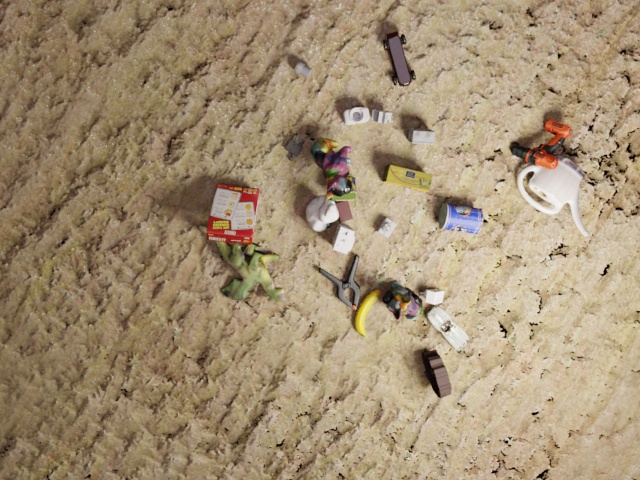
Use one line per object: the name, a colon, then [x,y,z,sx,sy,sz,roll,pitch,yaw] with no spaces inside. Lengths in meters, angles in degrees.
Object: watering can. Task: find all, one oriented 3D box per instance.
watering can: [0.926,-0.187,1.967,0.348,0.104,0.224,36,92,5]

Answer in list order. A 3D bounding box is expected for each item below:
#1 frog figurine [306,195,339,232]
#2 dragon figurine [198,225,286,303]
frog figurine: [0.006,-0.096,1.908,0.122,0.160,0.137,19,94,-3]
dragon figurine: [-0.304,0.119,1.945,0.411,0.123,0.241,23,101,5]
